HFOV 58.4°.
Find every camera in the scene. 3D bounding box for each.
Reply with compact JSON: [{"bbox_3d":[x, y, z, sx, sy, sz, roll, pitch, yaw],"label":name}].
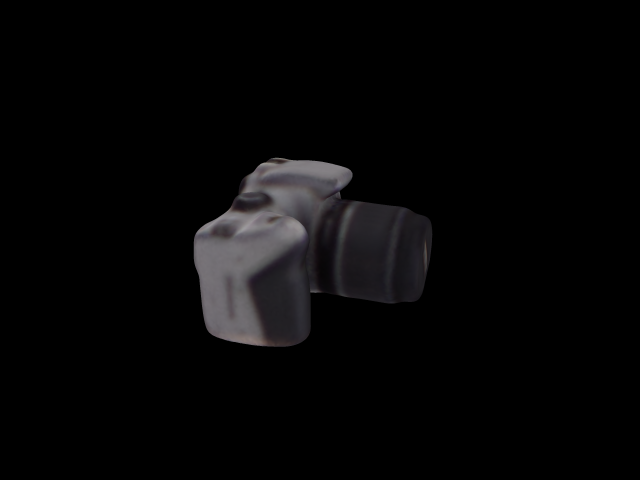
[{"bbox_3d":[0.004,0.001,0.400,0.136,0.101,0.143,8,24,19],"label":"camera"}]
